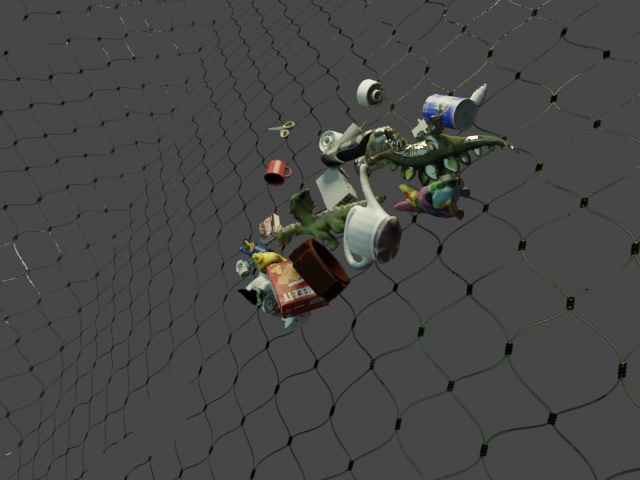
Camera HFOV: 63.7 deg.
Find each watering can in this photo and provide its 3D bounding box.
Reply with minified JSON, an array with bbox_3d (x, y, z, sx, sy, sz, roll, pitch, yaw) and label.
[{"bbox_3d":[0.165,-0.063,1.662,0.226,0.104,0.345,20,103,49],"label":"watering can"}]

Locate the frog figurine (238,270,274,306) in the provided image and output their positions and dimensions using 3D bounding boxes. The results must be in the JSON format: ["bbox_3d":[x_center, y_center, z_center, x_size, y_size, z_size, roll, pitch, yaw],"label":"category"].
[{"bbox_3d":[-0.215,0.174,1.977,0.135,0.122,0.162,-29,10,44],"label":"frog figurine"}]

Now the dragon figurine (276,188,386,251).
[{"bbox_3d":[0.005,-0.090,1.791,0.405,0.240,0.125,-39,37,25],"label":"dragon figurine"}]
